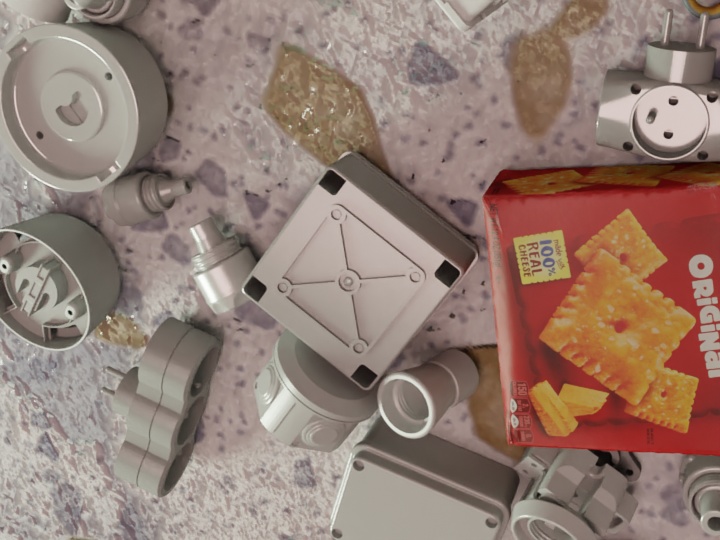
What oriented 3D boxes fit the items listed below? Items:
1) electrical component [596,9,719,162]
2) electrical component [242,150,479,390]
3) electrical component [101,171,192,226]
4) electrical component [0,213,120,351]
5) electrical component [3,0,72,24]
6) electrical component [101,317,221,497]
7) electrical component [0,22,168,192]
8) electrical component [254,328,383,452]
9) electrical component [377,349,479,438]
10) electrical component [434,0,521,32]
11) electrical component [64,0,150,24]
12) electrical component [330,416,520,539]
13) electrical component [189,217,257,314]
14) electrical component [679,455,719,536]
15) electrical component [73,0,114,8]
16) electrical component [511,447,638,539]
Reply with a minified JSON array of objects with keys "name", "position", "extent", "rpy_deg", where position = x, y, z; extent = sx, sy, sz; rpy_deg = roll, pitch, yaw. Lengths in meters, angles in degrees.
[{"name":"electrical component","position":[0.175,-0.103,0.593],"extent":[0.077,0.044,0.079],"rpy_deg":[9,112,17]},{"name":"electrical component","position":[0.000,0.000,0.684],"extent":[0.109,0.056,0.108],"rpy_deg":[39,113,3]},{"name":"electrical component","position":[-0.143,-0.051,0.734],"extent":[0.061,0.035,0.035],"rpy_deg":[-12,105,22]},{"name":"electrical component","position":[-0.224,0.009,0.769],"extent":[0.099,0.064,0.099],"rpy_deg":[7,112,17]},{"name":"electrical component","position":[-0.197,-0.205,0.690],"extent":[0.043,0.043,0.081],"rpy_deg":[30,117,7]},{"name":"electrical component","position":[-0.155,0.094,0.784],"extent":[0.074,0.052,0.138],"rpy_deg":[24,117,10]},{"name":"electrical component","position":[-0.179,-0.111,0.709],"extent":[0.108,0.060,0.108],"rpy_deg":[7,112,17]},{"name":"electrical component","position":[-0.028,0.078,0.717],"extent":[0.080,0.080,0.051],"rpy_deg":[38,123,3]},{"name":"electrical component","position":[0.047,0.076,0.696],"extent":[0.044,0.065,0.044],"rpy_deg":[14,113,34]},{"name":"electrical component","position":[0.060,-0.186,0.574],"extent":[0.099,0.100,0.048],"rpy_deg":[50,130,-4]},{"name":"electrical component","position":[-0.163,-0.176,0.677],"extent":[0.043,0.062,0.043],"rpy_deg":[7,112,17]},{"name":"electrical component","position":[0.043,0.161,0.735],"extent":[0.113,0.057,0.078],"rpy_deg":[21,116,11]},{"name":"electrical component","position":[-0.094,-0.005,0.729],"extent":[0.043,0.043,0.062],"rpy_deg":[-24,99,26]},{"name":"electrical component","position":[0.220,0.139,0.660],"extent":[0.048,0.062,0.048],"rpy_deg":[7,112,18]},{"name":"electrical component","position":[-0.150,-0.219,0.631],"extent":[0.056,0.108,0.108],"rpy_deg":[-32,97,30]},{"name":"electrical component","position":[0.132,0.152,0.689],"extent":[0.078,0.057,0.058],"rpy_deg":[36,145,2]}]
